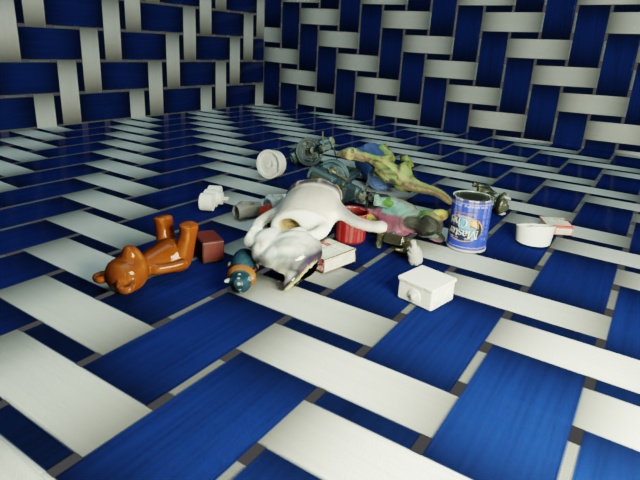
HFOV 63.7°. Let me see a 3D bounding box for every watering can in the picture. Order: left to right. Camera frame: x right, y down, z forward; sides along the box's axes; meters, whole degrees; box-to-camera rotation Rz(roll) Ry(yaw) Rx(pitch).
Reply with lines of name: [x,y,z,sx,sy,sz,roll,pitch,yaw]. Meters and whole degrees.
watering can: [0.004,-0.063,1.253,0.347,0.102,0.229,-4,35,19]

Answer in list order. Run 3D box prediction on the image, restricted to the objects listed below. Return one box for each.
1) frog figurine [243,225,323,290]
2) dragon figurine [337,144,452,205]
frog figurine: [-0.078,0.013,1.094,0.139,0.160,0.120,-37,-12,-36]
dragon figurine: [0.243,-0.201,1.658,0.412,0.120,0.245,30,25,14]
